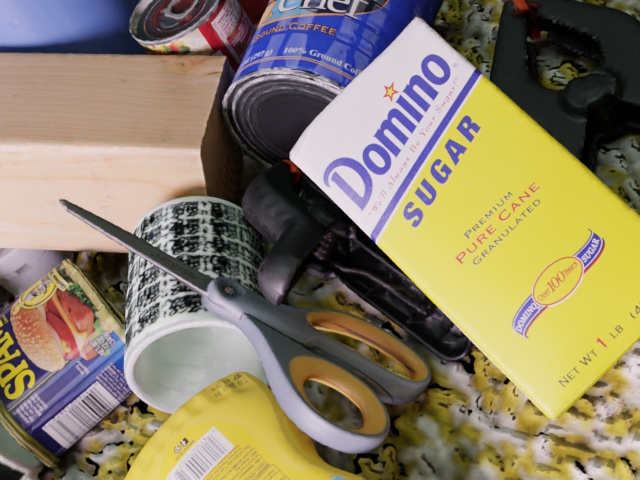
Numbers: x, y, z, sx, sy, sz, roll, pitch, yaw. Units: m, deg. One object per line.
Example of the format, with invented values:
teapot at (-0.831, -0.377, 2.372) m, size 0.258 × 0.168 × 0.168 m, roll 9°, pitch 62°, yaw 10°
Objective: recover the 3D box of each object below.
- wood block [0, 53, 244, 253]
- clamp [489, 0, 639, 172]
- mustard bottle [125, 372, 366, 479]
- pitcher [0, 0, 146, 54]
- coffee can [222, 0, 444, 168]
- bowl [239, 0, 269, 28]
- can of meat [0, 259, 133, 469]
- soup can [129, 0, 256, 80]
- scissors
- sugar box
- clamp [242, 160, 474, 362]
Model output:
wood block at (-0.159, -0.054, 0.657) m, size 0.206 × 0.090 × 0.090 m, roll 2°, pitch 46°, yaw 8°
clamp at (0.158, -0.071, 0.564) m, size 0.165 × 0.036 × 0.210 m, roll -24°, pitch 48°, yaw 11°
mustard bottle at (-0.009, 0.142, 0.470) m, size 0.096 × 0.058 × 0.192 m, roll -46°, pitch 44°, yaw -10°
pitcher at (-0.182, -0.169, 0.711) m, size 0.145 × 0.242 × 0.149 m, roll 8°, pitch 52°, yaw 39°
coffee can at (0.012, -0.117, 0.646) m, size 0.103 × 0.102 × 0.140 m, roll -1°, pitch 54°, yaw 31°
bowl at (-0.083, -0.218, 0.827) m, size 0.162 × 0.055 × 0.162 m, roll -17°, pitch 46°, yaw 18°
can of meat at (-0.152, 0.068, 0.624) m, size 0.084 × 0.057 × 0.102 m, roll -41°, pitch 43°, yaw -8°
soup can at (-0.068, -0.117, 0.697) m, size 0.069 × 0.102 × 0.068 m, roll -17°, pitch 47°, yaw 19°
scissors at (-0.041, 0.042, 0.504) m, size 0.096 × 0.201 × 0.016 m, roll -80°, pitch 14°, yaw -57°
sugar box at (0.076, -0.012, 0.494) m, size 0.093 × 0.048 × 0.176 m, roll -46°, pitch 75°, yaw 4°
clamp at (-0.004, 0.001, 0.556) m, size 0.039 × 0.120 × 0.172 m, roll -58°, pitch 39°, yaw 10°
